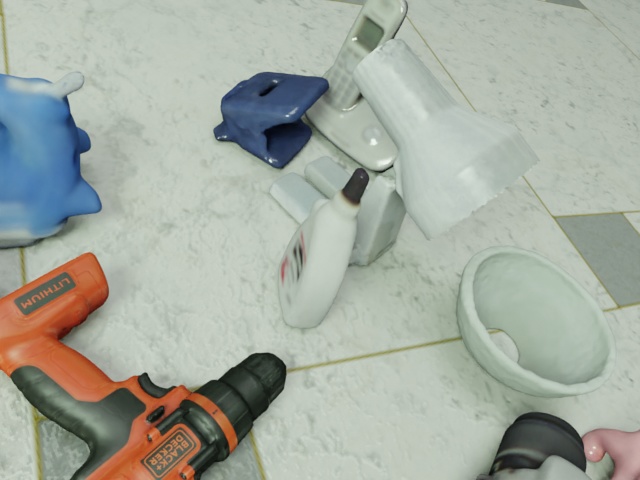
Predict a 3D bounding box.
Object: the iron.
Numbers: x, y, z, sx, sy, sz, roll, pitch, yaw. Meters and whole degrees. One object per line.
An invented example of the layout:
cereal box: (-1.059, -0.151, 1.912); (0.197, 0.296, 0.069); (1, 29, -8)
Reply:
iron: (-0.304, -0.076, 0.434); (0.259, 0.141, 0.118); (-5, 53, -28)

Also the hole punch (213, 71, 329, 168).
hole punch: (-0.056, -0.153, 0.654); (0.101, 0.091, 0.109); (31, 45, 3)

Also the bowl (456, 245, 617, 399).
bowl: (0.201, 0.091, 0.573); (0.168, 0.074, 0.167); (13, 47, -14)

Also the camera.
camera: (0.181, 0.209, 0.442); (0.143, 0.100, 0.137); (36, 46, 7)

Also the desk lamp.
desk lamp: (0.072, -0.067, 0.553); (0.203, 0.213, 0.118); (43, 47, 14)

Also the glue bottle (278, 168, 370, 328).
glue bottle: (0.004, 0.002, 0.489); (0.037, 0.173, 0.078); (3, 50, -22)

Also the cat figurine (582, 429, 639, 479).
cat figurine: (0.286, 0.206, 0.482); (0.067, 0.117, 0.128); (22, 45, -5)

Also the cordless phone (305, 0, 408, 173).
cordless phone: (0.073, -0.186, 0.678); (0.147, 0.185, 0.094); (40, 46, 12)
